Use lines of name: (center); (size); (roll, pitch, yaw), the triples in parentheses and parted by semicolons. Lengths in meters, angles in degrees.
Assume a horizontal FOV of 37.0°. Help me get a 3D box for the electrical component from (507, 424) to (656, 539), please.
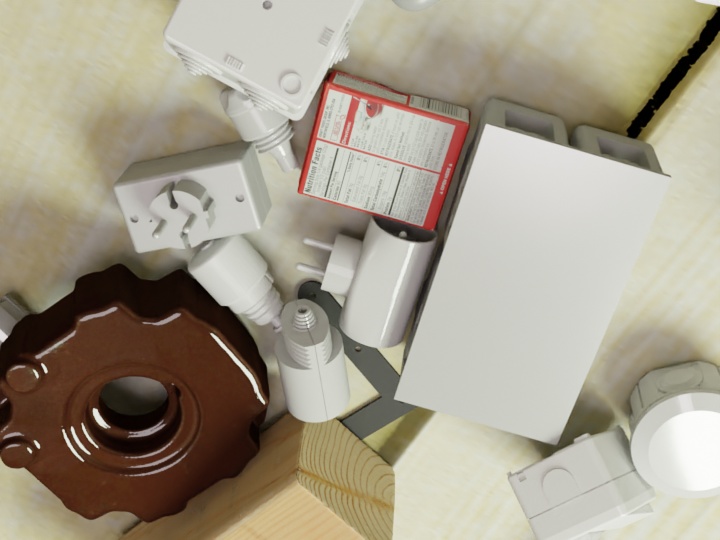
electrical component: (0.149, 0.142, 0.697); (0.062, 0.096, 0.061); (-32, 73, 23)

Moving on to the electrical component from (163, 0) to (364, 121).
electrical component: (-0.051, -0.141, 0.588); (0.100, 0.048, 0.099); (28, 91, -7)

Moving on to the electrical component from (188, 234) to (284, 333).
electrical component: (-0.074, 0.009, 0.686); (0.040, 0.040, 0.078); (-34, 110, 20)

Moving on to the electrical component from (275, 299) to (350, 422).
electrical component: (-0.032, 0.054, 0.686); (0.043, 0.043, 0.081); (-1, 132, 7)

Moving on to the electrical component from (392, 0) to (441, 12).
electrical component: (0.051, -0.182, 0.567); (0.095, 0.059, 0.053); (-28, 110, 18)

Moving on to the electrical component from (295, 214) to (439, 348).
electrical component: (0.000, 0.000, 0.671); (0.079, 0.044, 0.077); (17, 117, -2)

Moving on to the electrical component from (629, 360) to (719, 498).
electrical component: (0.213, 0.102, 0.692); (0.080, 0.051, 0.080); (3, 116, 5)

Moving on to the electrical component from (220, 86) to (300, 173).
electrical component: (-0.055, -0.086, 0.641); (0.035, 0.035, 0.061); (-23, 113, 17)

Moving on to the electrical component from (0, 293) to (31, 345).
electrical component: (-0.232, 0.044, 0.723); (0.040, 0.040, 0.046); (-41, 100, 22)

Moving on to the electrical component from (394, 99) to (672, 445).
electrical component: (0.098, 0.002, 0.651); (0.105, 0.060, 0.186); (16, 117, -1)

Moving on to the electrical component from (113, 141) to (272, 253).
electrical component: (-0.104, -0.037, 0.647); (0.083, 0.075, 0.047); (-10, 114, 11)
